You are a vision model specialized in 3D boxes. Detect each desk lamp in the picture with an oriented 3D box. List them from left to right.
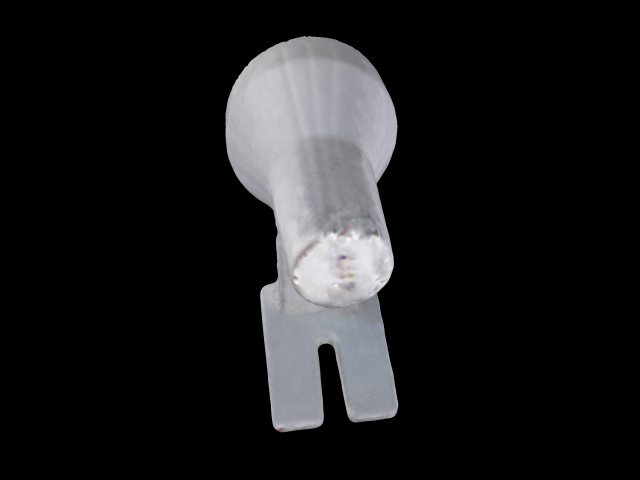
[{"bbox_3d":[0.004,0.001,0.400,0.118,0.214,0.203,-7,58,-4],"label":"desk lamp"}]
